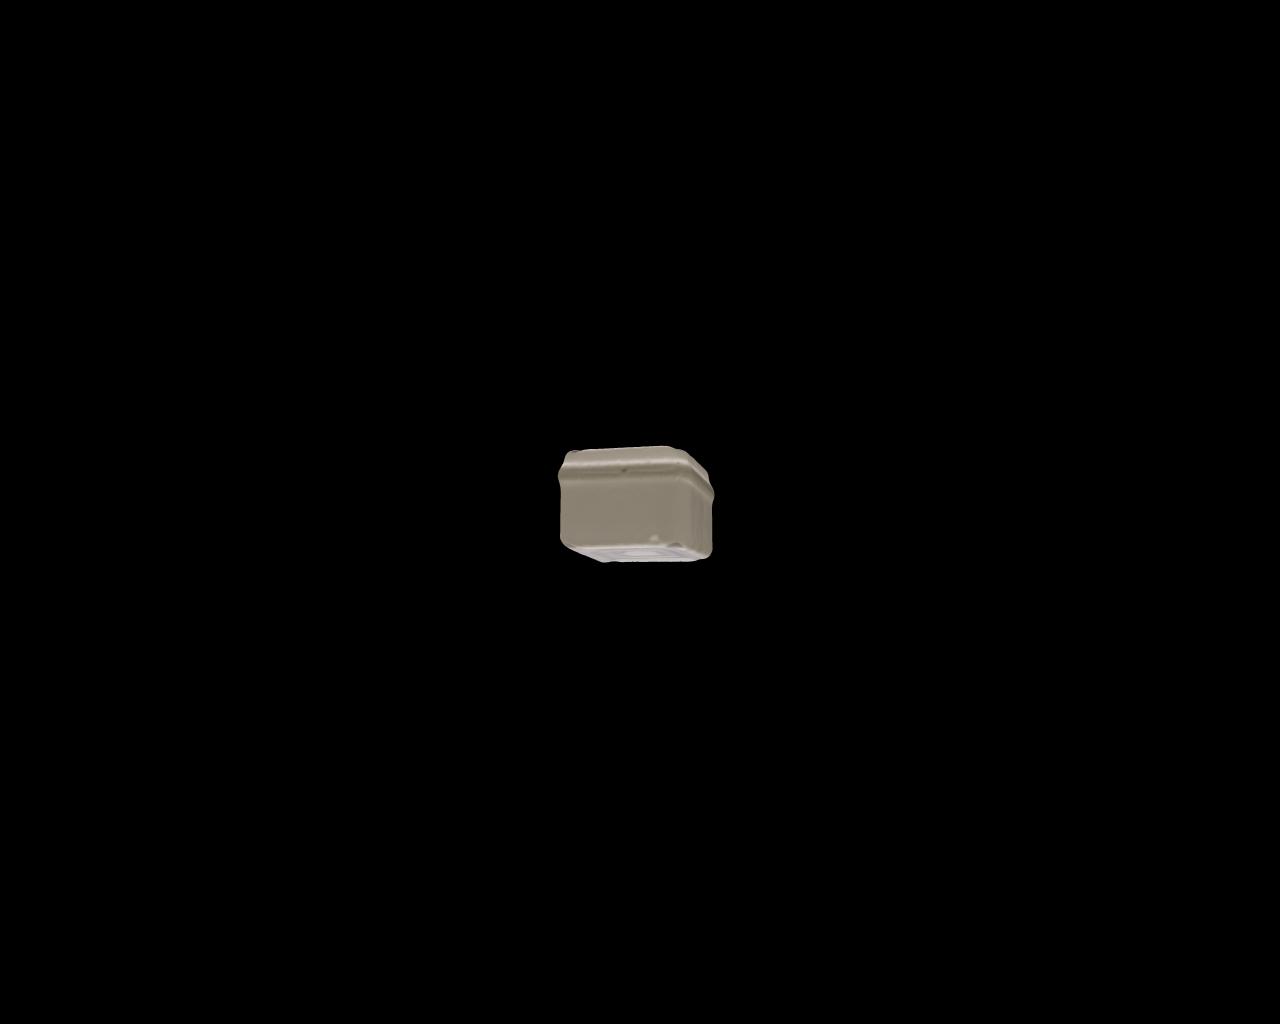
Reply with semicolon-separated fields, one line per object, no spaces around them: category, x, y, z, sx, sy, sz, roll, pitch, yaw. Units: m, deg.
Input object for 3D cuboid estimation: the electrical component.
electrical component;0.001;-0.003;0.650;0.078;0.057;0.113;-1;-7;11
